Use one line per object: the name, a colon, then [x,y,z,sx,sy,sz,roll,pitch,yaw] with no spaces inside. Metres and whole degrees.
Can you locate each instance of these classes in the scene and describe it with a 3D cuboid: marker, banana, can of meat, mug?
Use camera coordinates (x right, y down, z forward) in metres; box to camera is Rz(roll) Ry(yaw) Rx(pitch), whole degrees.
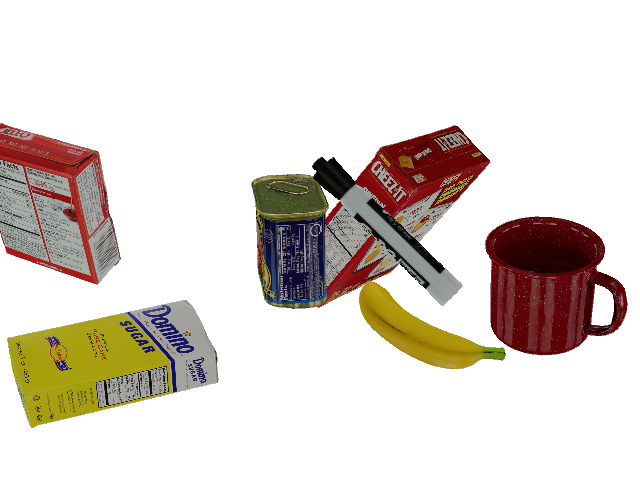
marker: [0.040,-0.008,0.673,0.020,0.121,0.020,-45,-4,-4]
banana: [0.090,0.087,1.072,0.069,0.037,0.198,3,17,-42]
can of meat: [-0.025,0.000,0.886,0.057,0.084,0.102,-4,21,-7]
mug: [0.189,0.041,0.855,0.117,0.081,0.093,17,36,31]

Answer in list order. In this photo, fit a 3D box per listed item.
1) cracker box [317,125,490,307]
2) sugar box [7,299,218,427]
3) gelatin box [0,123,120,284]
cracker box: [0.076,-0.030,1.247,0.163,0.072,0.214,-22,-24,-49]
sugar box: [-0.192,0.110,0.988,0.176,0.048,0.093,-14,35,-18]
gelatin box: [-0.166,-0.023,0.654,0.073,0.089,0.030,16,44,21]
